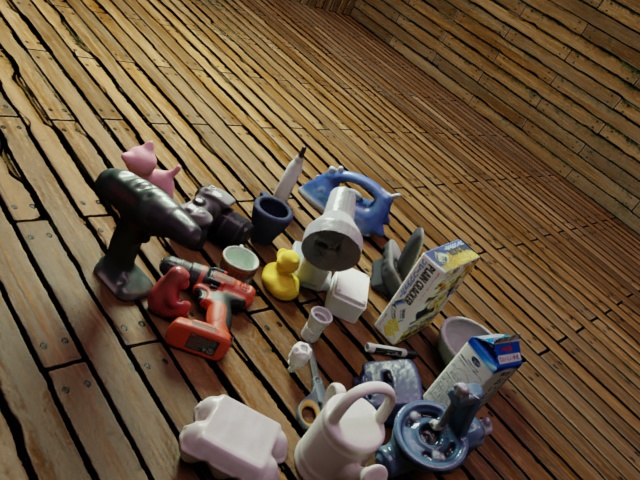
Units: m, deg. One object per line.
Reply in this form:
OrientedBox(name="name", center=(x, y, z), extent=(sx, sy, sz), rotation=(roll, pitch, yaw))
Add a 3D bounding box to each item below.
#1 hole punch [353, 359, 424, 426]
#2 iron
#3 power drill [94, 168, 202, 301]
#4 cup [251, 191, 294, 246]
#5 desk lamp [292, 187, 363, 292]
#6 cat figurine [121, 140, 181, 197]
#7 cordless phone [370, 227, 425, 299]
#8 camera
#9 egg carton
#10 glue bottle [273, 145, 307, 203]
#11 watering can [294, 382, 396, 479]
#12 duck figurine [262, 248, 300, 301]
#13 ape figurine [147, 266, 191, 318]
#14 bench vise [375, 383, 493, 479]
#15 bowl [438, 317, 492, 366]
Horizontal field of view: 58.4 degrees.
OrientedBox(name="hole punch", center=(0.119, 0.265, 1.014), extent=(0.101, 0.091, 0.108), rotation=(17, 33, -19))
OrientedBox(name="iron", center=(0.079, -0.119, 1.493), extent=(0.258, 0.141, 0.119), rotation=(30, 31, 1))
OrientedBox(name="power drill", center=(-0.299, -0.004, 0.954), extent=(0.229, 0.208, 0.076), rotation=(41, 33, 20))
OrientedBox(name="cup", center=(-0.122, -0.044, 1.267), extent=(0.092, 0.095, 0.117), rotation=(5, 39, -35))
OrientedBox(name="desk lamp", center=(0.011, 0.004, 1.188), extent=(0.118, 0.213, 0.203), rotation=(22, 32, -11))
OrientedBox(name="cat figurine", center=(-0.358, -0.150, 1.207), extent=(0.128, 0.117, 0.067), rotation=(13, 34, -24))
OrientedBox(name="cordless phone", center=(0.197, 0.033, 1.324), extent=(0.094, 0.185, 0.147), rotation=(22, 32, -11))
OrientedBox(name="camera", center=(-0.210, -0.040, 1.182), extent=(0.136, 0.100, 0.143), rotation=(32, 31, 5))
OrientedBox(name="egg carton", center=(-0.120, 0.288, 0.808), extent=(0.150, 0.069, 0.107), rotation=(28, 31, -2))
OrientedBox(name="glue bottle", center=(-0.070, -0.157, 1.397), extent=(0.037, 0.173, 0.078), rotation=(27, 31, -2))
OrientedBox(name="watering can", center=(0.049, 0.281, 0.835), extent=(0.101, 0.194, 0.172), rotation=(-7, 46, -44))
OrientedBox(name="duck figurine", center=(-0.068, 0.064, 1.161), extent=(0.078, 0.086, 0.104), rotation=(6, 38, -33))
OrientedBox(name="ape figurine", center=(-0.250, 0.084, 0.978), extent=(0.076, 0.092, 0.077), rotation=(11, 35, -27))
OrientedBox(name="bench vise", center=(0.207, 0.290, 0.925), extent=(0.208, 0.219, 0.121), rotation=(-11, 49, -47))
OrientedBox(name="bowl", center=(0.314, 0.246, 1.216), extent=(0.168, 0.074, 0.167), rotation=(21, 32, -13))
